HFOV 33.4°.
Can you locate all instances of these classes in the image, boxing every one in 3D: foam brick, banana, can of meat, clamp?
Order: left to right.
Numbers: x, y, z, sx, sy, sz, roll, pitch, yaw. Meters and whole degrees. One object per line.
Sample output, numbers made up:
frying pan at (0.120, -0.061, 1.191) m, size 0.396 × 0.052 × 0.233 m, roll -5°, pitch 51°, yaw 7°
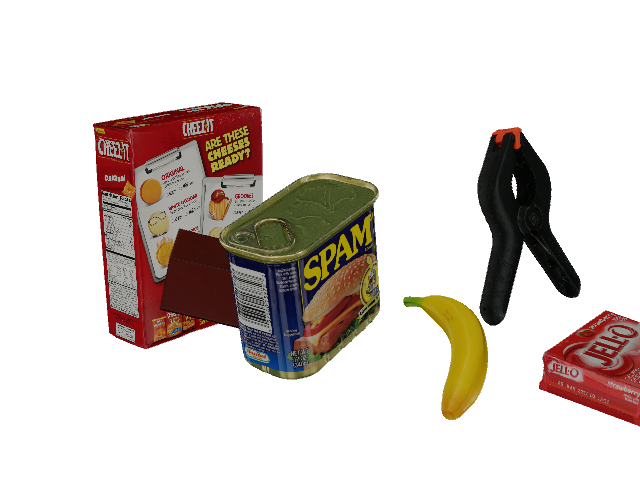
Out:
foam brick at (-0.086, 0.032, 0.865) m, size 0.078 × 0.051 × 0.053 m, roll 14°, pitch 27°, yaw -2°
can of meat at (-0.007, 0.020, 0.626) m, size 0.058 × 0.084 × 0.101 m, roll 15°, pitch 34°, yaw 33°
banana at (0.140, 0.112, 1.109) m, size 0.069 × 0.037 × 0.198 m, roll -26°, pitch 31°, yaw 7°
clamp at (0.170, -0.010, 0.943) m, size 0.120 × 0.171 × 0.039 m, roll -26°, pitch 11°, yaw -40°

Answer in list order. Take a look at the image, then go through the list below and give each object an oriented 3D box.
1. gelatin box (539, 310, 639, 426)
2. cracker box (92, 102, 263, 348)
gelatin box at (0.195, 0.080, 0.685) m, size 0.073 × 0.030 × 0.089 m, roll 20°, pitch 27°, yaw 37°
cracker box at (-0.135, -0.020, 1.055) m, size 0.072 × 0.214 × 0.163 m, roll 13°, pitch 21°, yaw 42°
